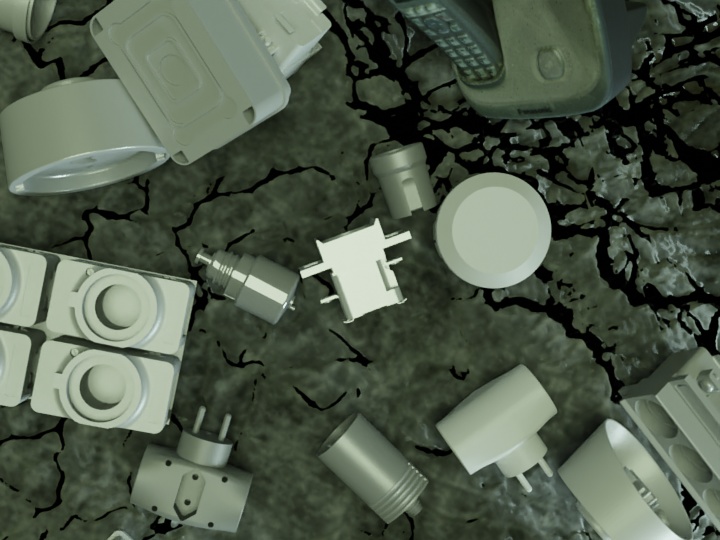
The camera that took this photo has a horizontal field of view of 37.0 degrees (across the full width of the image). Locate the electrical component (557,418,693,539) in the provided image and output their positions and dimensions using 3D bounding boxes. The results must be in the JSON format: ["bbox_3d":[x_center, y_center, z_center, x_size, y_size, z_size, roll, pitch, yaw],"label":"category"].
[{"bbox_3d":[0.188,0.158,0.754,0.064,0.099,0.099,-41,94,4],"label":"electrical component"}]

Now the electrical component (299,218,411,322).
[{"bbox_3d":[0.000,0.000,0.764,0.081,0.042,0.063,-21,96,-3],"label":"electrical component"}]

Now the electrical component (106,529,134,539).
[{"bbox_3d":[-0.171,0.248,0.755,0.100,0.048,0.099,44,88,-5],"label":"electrical component"}]

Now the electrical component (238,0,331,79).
[{"bbox_3d":[-0.083,-0.188,0.737,0.121,0.063,0.078,47,47,-4],"label":"electrical component"}]

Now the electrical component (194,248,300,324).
[{"bbox_3d":[-0.079,0.007,0.759,0.078,0.040,0.040,27,90,-4],"label":"electrical component"}]

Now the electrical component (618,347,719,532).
[{"bbox_3d":[0.254,0.120,0.771,0.063,0.079,0.121,-40,94,-24],"label":"electrical component"}]

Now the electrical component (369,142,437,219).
[{"bbox_3d":[0.032,-0.063,0.766,0.040,0.040,0.046,-19,98,-3],"label":"electrical component"}]

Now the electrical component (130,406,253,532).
[{"bbox_3d":[-0.113,0.136,0.758,0.077,0.043,0.079,17,90,-4],"label":"electrical component"}]

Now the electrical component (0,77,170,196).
[{"bbox_3d":[-0.187,-0.094,0.719,0.108,0.108,0.060,-15,86,-3],"label":"electrical component"}]

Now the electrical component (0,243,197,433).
[{"bbox_3d":[-0.217,0.042,0.741,0.186,0.060,0.105,11,90,-4],"label":"electrical component"}]

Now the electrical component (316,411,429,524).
[{"bbox_3d":[0.013,0.144,0.767,0.081,0.043,0.043,44,88,-4],"label":"electrical component"}]

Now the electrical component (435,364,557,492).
[{"bbox_3d":[0.108,0.121,0.772,0.077,0.044,0.079,-35,93,-3],"label":"electrical component"}]

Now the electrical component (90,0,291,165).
[{"bbox_3d":[-0.107,-0.136,0.695,0.078,0.057,0.113,-26,102,31],"label":"electrical component"}]

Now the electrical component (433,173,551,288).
[{"bbox_3d":[0.092,-0.028,0.764,0.080,0.051,0.080,0,91,-4],"label":"electrical component"}]
